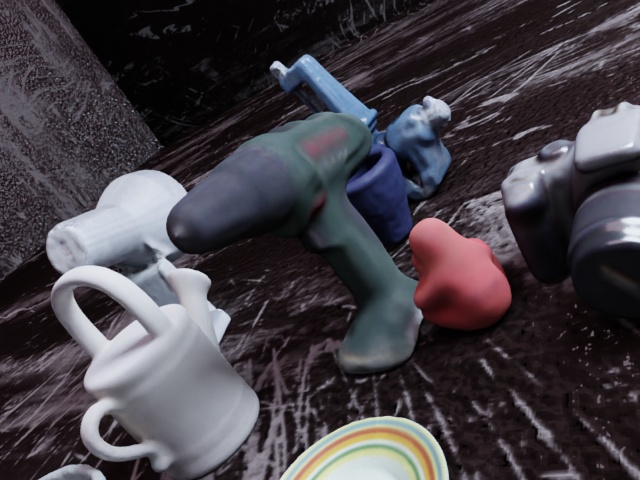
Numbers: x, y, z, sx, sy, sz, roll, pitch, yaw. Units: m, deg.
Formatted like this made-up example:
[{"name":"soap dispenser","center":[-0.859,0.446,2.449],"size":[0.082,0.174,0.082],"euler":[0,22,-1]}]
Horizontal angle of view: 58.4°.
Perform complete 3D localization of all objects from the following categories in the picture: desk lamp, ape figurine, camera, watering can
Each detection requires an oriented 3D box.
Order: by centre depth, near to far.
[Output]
[{"name":"camera","center":[0.189,-0.019,0.386],"size":[0.142,0.101,0.137],"euler":[-15,28,39]},{"name":"ape figurine","center":[0.100,0.021,0.439],"size":[0.078,0.092,0.076],"euler":[-35,21,-4]},{"name":"watering can","center":[-0.144,0.096,0.487],"size":[0.101,0.194,0.173],"euler":[-28,22,13]},{"name":"desk lamp","center":[-0.201,0.040,0.661],"size":[0.117,0.214,0.203],"euler":[-25,23,21]}]

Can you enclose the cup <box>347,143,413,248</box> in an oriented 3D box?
[{"name":"cup","center":[0.064,-0.047,0.634],"size":[0.091,0.095,0.118],"euler":[-17,27,37]}]

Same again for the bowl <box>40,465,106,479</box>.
[{"name":"bowl","center":[-0.201,0.250,0.402],"size":[0.167,0.075,0.167],"euler":[-29,22,13]}]

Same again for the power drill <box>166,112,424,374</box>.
[{"name":"power drill","center":[0.004,0.002,0.457],"size":[0.075,0.209,0.230],"euler":[-18,26,35]}]

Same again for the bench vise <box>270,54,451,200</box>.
[{"name":"bench vise","center":[0.049,-0.145,0.696],"size":[0.207,0.220,0.121],"euler":[-25,23,22]}]
